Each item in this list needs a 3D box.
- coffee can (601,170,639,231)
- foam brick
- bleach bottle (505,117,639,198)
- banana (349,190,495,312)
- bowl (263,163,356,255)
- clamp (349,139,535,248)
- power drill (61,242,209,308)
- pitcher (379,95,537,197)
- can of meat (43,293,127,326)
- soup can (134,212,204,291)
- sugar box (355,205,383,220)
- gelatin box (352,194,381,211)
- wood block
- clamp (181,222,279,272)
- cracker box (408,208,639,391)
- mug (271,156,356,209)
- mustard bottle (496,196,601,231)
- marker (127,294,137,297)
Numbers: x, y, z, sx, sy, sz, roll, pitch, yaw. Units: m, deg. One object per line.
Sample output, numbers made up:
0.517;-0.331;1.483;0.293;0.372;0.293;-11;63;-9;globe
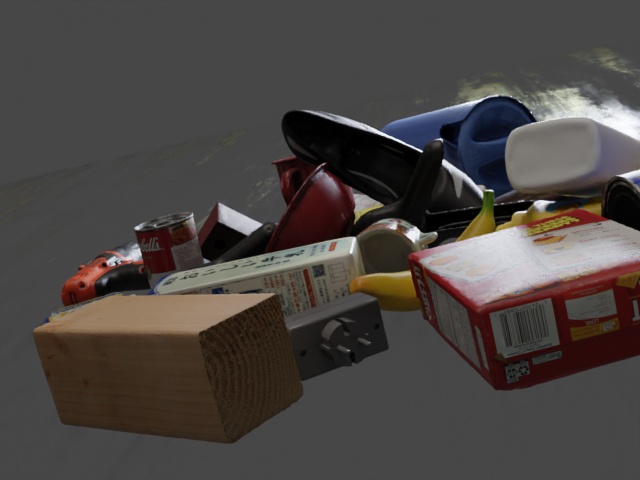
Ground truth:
0.320;-0.022;0.882;0.140;0.103;0.103;-16;12;-7;coffee can
-0.099;0.002;1.251;0.078;0.053;0.051;26;23;-19;foam brick
0.294;-0.072;1.095;0.103;0.068;0.250;-8;-9;37;bleach bottle
0.105;0.025;0.994;0.197;0.069;0.037;-33;11;-34;banana
-0.007;0.001;1.125;0.055;0.162;0.162;28;23;9;bowl
0.110;-0.015;1.102;0.164;0.036;0.210;23;-43;-30;clamp
-0.208;0.033;1.336;0.188;0.057;0.184;-12;16;19;power drill
0.182;-0.113;1.434;0.144;0.149;0.243;-36;17;-23;pitcher
-0.230;0.093;1.088;0.102;0.057;0.084;-16;10;-16;can of meat
-0.163;0.026;1.201;0.068;0.102;0.068;-13;12;3;soup can
0.037;-0.006;1.260;0.176;0.048;0.093;-12;11;1;sugar box
0.051;-0.032;1.357;0.089;0.030;0.073;8;24;25;gelatin box
-0.126;0.099;0.862;0.207;0.090;0.090;-4;15;41;wood block
-0.110;0.039;1.136;0.171;0.120;0.039;-24;60;-28;clamp
0.176;0.041;0.838;0.164;0.072;0.214;-14;11;-6;cracker box
-0.010;-0.063;1.277;0.093;0.081;0.117;-12;6;29;mug
0.261;-0.015;1.021;0.192;0.058;0.096;-7;8;30;mustard bottle
-0.265;0.090;1.223;0.120;0.020;0.020;-20;14;-26;marker
